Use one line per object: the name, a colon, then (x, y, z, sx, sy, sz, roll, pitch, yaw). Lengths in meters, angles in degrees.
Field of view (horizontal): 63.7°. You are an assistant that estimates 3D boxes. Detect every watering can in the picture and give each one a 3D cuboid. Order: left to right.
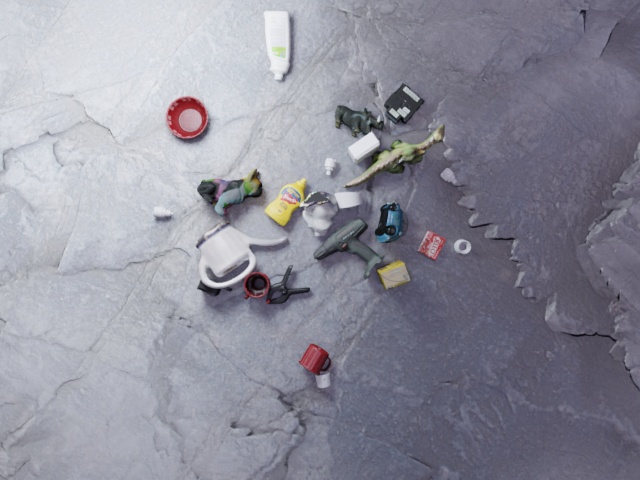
watering can: (-0.310, 0.026, 1.913, 0.350, 0.103, 0.225, -36, 84, -15)

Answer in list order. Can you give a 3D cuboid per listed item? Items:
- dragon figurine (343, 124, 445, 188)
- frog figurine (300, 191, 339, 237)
dragon figurine: (0.271, -0.288, 1.840, 0.411, 0.243, 0.122, -33, 94, -1)
frog figurine: (0.006, -0.097, 1.918, 0.137, 0.125, 0.156, -19, 125, 4)
